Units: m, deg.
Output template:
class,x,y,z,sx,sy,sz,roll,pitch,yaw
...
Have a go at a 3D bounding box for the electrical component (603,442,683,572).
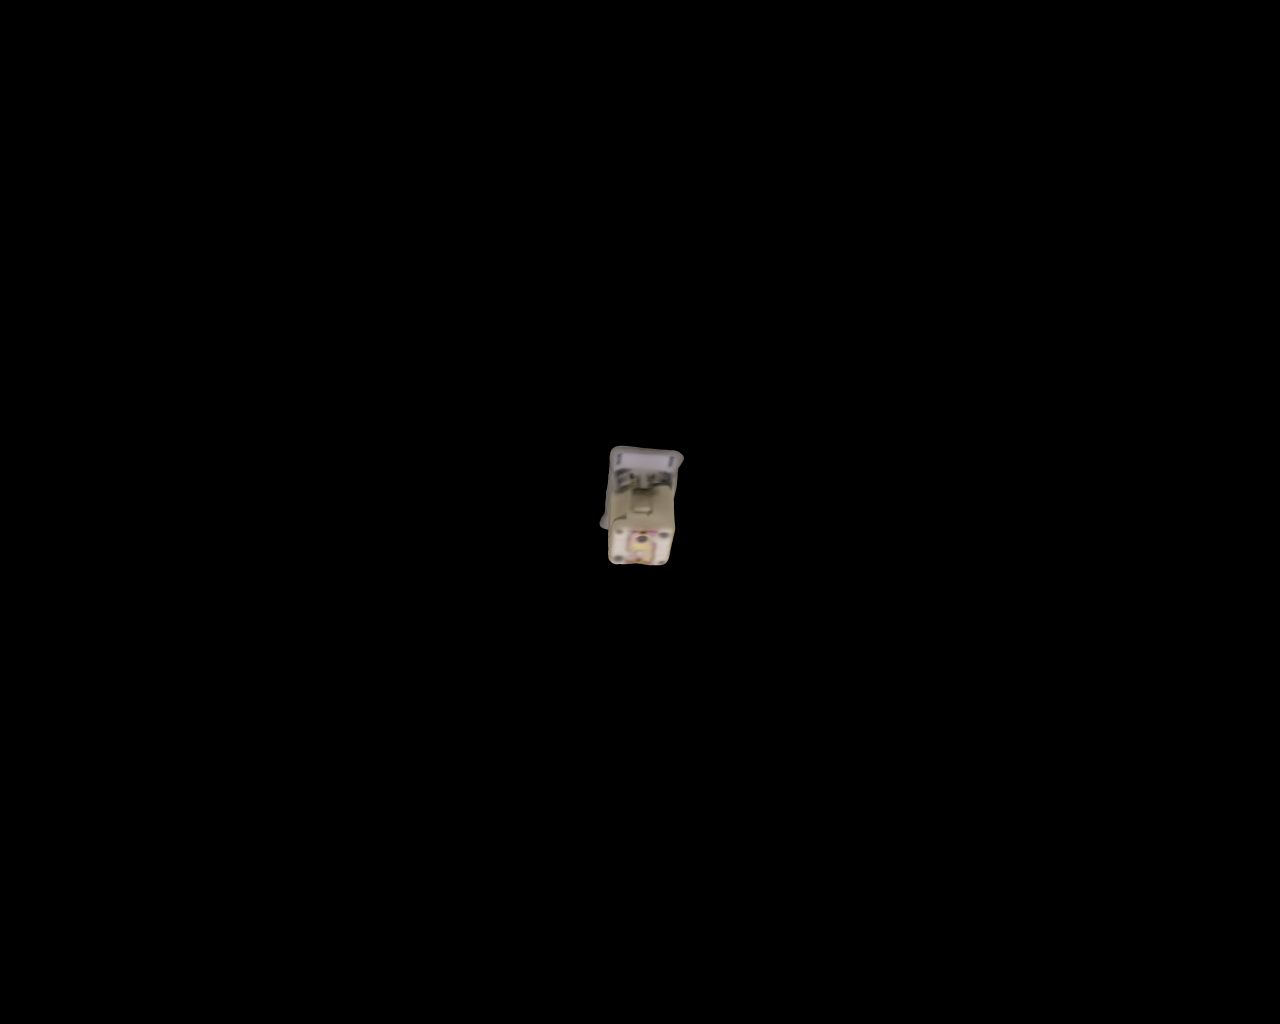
class,x,y,z,sx,sy,sz,roll,pitch,yaw
electrical component,0.001,-0.003,0.650,0.042,0.064,0.080,3,-37,-4
